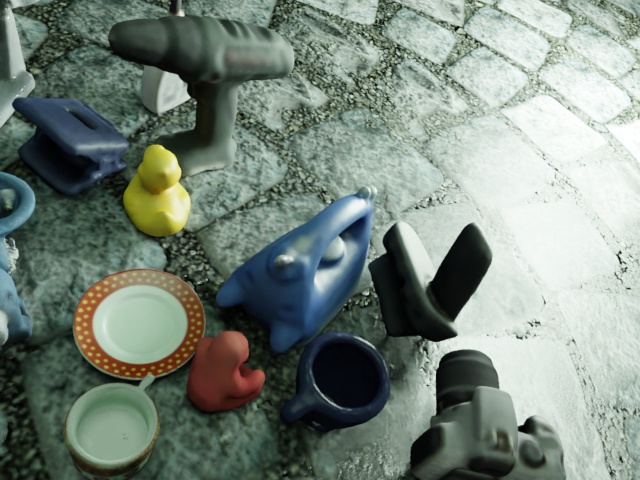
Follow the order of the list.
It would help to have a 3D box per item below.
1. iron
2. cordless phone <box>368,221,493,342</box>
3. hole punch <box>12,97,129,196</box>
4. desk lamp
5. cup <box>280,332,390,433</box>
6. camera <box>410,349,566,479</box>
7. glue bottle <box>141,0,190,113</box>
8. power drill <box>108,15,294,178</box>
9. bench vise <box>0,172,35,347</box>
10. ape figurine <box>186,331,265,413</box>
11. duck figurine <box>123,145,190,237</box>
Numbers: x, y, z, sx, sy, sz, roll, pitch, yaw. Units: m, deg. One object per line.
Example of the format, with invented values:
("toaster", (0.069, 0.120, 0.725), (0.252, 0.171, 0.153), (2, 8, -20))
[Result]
("iron", (0.006, 0.002, 0.655), (0.118, 0.141, 0.259), (38, 49, 11))
("cordless phone", (0.136, 0.021, 0.662), (0.094, 0.185, 0.147), (-3, 54, -23))
("hole punch", (-0.292, -0.126, 0.676), (0.108, 0.091, 0.101), (38, 49, 11))
("desk lamp", (-0.392, -0.268, 0.669), (0.118, 0.213, 0.203), (16, 49, -8))
("cup", (0.003, 0.157, 0.560), (0.118, 0.095, 0.091), (-26, 65, -35))
("camera", (0.176, 0.187, 0.601), (0.143, 0.100, 0.137), (15, 49, -9))
("glue bottle", (-0.196, -0.252, 0.761), (0.037, 0.173, 0.078), (40, 49, 13))
("power drill", (-0.144, -0.177, 0.697), (0.230, 0.208, 0.075), (-21, 63, -33))
("bench vise", (-0.297, -0.017, 0.499), (0.207, 0.219, 0.122), (44, 51, 16))
("ape figurine", (-0.092, 0.121, 0.554), (0.076, 0.092, 0.077), (-28, 67, -36))
("duck figurine", (-0.188, -0.064, 0.670), (0.078, 0.086, 0.104), (-4, 54, -24))
